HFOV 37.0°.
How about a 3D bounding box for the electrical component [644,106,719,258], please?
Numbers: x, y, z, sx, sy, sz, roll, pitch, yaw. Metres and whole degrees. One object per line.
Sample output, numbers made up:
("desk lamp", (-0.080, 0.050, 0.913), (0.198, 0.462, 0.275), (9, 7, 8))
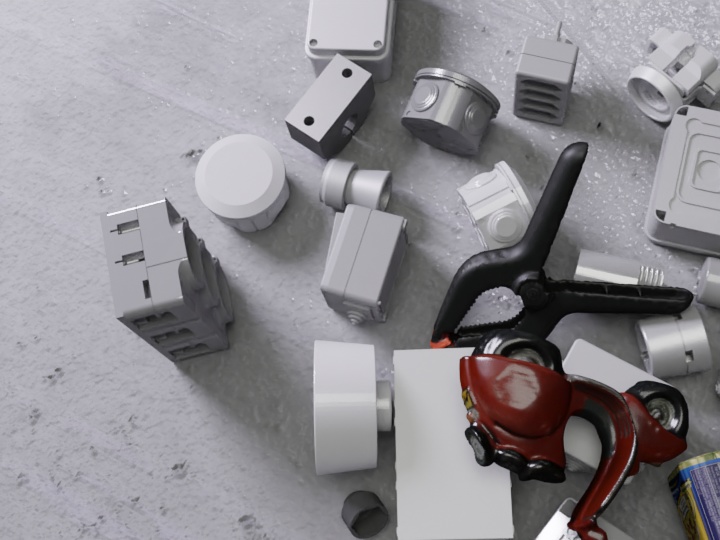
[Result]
("electrical component", (0.293, -0.074, 0.918), (0.078, 0.057, 0.113), (13, 74, 10))

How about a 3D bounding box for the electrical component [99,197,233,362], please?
("electrical component", (-0.154, 0.011, 0.888), (0.062, 0.150, 0.089), (-14, 71, 3))

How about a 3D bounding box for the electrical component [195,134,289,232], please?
("electrical component", (-0.104, -0.077, 0.964), (0.080, 0.051, 0.080), (-2, 72, 5))

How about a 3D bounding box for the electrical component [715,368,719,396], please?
("electrical component", (0.339, 0.110, 0.858), (0.100, 0.048, 0.099), (-4, 72, 5))

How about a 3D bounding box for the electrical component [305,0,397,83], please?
("electrical component", (-0.006, -0.238, 1.003), (0.078, 0.057, 0.113), (3, 72, 7))

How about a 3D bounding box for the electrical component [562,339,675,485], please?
("electrical component", (0.194, 0.118, 0.870), (0.100, 0.048, 0.099), (28, 77, 14))

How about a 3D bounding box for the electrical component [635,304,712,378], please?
("electrical component", (0.256, 0.060, 0.880), (0.047, 0.055, 0.055), (-14, 71, 5))

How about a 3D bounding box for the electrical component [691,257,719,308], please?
("electrical component", (0.317, 0.015, 0.895), (0.078, 0.040, 0.040), (14, 74, 10))

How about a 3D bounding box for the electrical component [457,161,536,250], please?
("electrical component", (0.121, -0.048, 0.917), (0.051, 0.080, 0.080), (-27, 71, 3))

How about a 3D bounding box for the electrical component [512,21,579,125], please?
("electrical component", (0.168, -0.183, 0.953), (0.047, 0.083, 0.075), (14, 74, 10))

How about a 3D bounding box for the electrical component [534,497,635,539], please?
("electrical component", (0.172, 0.246, 0.804), (0.108, 0.056, 0.109), (-49, 43, -10))

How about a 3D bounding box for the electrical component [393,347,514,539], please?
("electrical component", (0.075, 0.143, 0.868), (0.089, 0.061, 0.150), (-2, 72, 5))

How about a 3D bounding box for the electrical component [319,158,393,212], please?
("electrical component", (-0.004, -0.073, 0.956), (0.055, 0.045, 0.045), (16, 74, 11))

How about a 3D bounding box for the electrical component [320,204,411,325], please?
("electrical component", (0.000, 0.000, 0.922), (0.061, 0.061, 0.096), (15, 74, 11))

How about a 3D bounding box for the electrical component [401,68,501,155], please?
("electrical component", (0.079, -0.140, 0.951), (0.080, 0.080, 0.051), (21, 81, 12))

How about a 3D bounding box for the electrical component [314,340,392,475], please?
("electrical component", (-0.005, 0.110, 0.866), (0.060, 0.108, 0.108), (-1, 72, -1))

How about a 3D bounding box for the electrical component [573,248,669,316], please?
("electrical component", (0.221, 0.011, 0.905), (0.081, 0.043, 0.043), (13, 74, 10))

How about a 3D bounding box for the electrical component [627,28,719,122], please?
("electrical component", (0.275, -0.168, 0.951), (0.057, 0.058, 0.078), (-42, 73, -11))
